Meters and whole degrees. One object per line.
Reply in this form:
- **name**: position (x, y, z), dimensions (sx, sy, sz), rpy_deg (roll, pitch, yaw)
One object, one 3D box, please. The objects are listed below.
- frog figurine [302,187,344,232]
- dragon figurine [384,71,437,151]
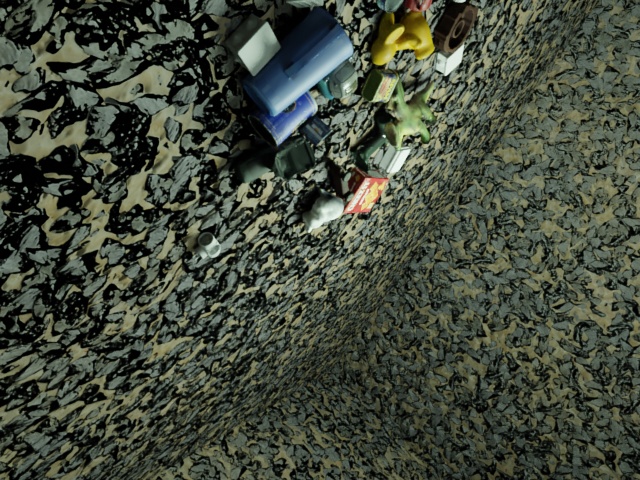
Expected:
- **frog figurine**: position (0.005, -0.090, 1.783), dimensions (0.159, 0.123, 0.138), rpy_deg (-64, 175, 5)
- **dragon figurine**: position (0.296, -0.453, 1.712), dimensions (0.238, 0.122, 0.418), rpy_deg (53, 49, -49)
